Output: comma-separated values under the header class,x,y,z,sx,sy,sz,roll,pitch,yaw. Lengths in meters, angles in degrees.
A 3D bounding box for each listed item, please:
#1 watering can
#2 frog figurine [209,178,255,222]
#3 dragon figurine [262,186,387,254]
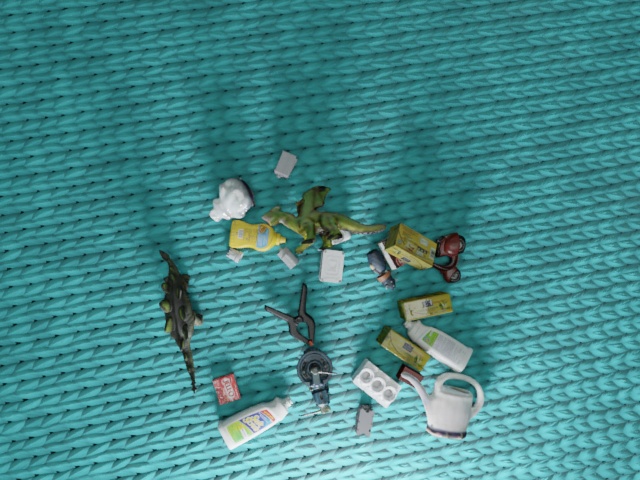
class,x,y,z,sx,sy,sz,roll,pitch,yaw
watering can,0.414,0.565,1.774,0.347,0.104,0.225,13,85,-19
frog figurine,-0.310,-0.133,1.765,0.161,0.123,0.135,-31,110,-17
dragon figurine,0.005,-0.089,1.768,0.410,0.120,0.248,-11,62,3
